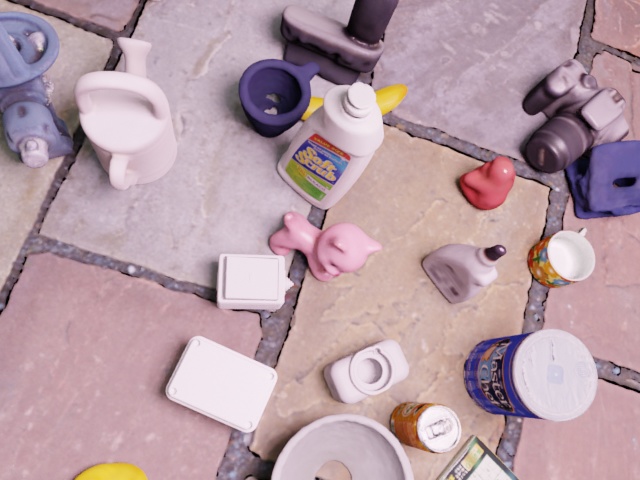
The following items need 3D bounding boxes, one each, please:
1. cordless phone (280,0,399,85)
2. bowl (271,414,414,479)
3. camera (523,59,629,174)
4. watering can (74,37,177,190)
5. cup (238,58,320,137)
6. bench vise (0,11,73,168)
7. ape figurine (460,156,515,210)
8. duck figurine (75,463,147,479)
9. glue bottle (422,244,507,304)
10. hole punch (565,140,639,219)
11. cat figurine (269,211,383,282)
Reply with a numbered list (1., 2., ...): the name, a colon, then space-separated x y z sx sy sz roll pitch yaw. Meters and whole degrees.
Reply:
1. cordless phone: 0.026 -0.296 0.754 0.147 0.185 0.094 17 74 -6
2. bowl: 0.021 0.288 0.667 0.167 0.074 0.167 3 76 -10
3. camera: 0.359 -0.173 0.831 0.137 0.100 0.143 -38 86 -17
4. watering can: -0.226 -0.150 0.666 0.101 0.194 0.173 -17 80 -14
5. cup: -0.053 -0.185 0.759 0.118 0.095 0.091 -39 86 -17
6. bench vise: -0.339 -0.196 0.642 0.122 0.219 0.207 -36 85 -16
7. ape figurine: 0.239 -0.086 0.791 0.078 0.092 0.076 4 76 -9
8. duck figurine: -0.238 0.285 0.613 0.105 0.086 0.077 -20 81 -15
9. glue bottle: 0.186 0.032 0.710 0.037 0.173 0.078 -34 84 -16
10. hole punch: 0.429 -0.086 0.828 0.109 0.091 0.101 -6 78 -12
11. cat figurine: 0.007 0.003 0.712 0.128 0.117 0.067 29 73 -2
